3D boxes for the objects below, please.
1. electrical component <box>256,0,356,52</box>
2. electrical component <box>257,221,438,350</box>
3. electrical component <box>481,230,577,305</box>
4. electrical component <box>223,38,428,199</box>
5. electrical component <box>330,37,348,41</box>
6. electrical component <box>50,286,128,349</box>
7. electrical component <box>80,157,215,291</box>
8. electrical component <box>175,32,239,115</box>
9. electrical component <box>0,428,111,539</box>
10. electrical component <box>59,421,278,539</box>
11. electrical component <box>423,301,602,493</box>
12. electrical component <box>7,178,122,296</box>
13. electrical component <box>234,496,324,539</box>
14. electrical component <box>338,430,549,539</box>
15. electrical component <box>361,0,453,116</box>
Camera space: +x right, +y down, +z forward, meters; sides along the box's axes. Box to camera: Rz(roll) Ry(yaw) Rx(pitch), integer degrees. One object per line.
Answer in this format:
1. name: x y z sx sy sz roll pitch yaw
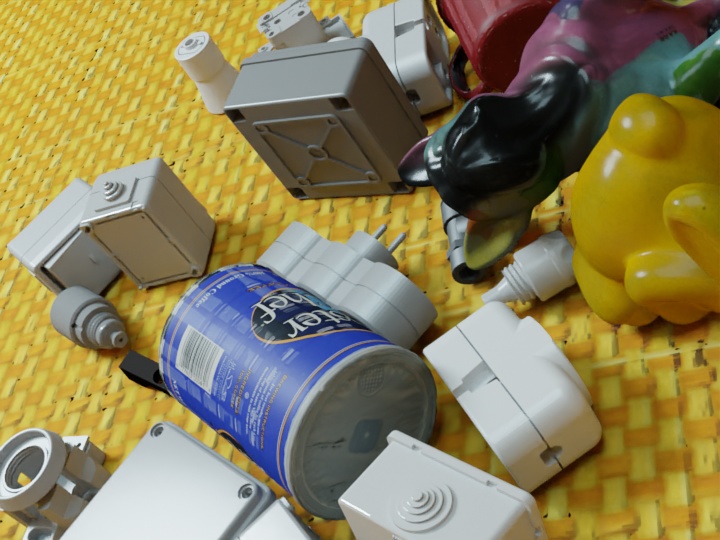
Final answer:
1. electrical component: -0.049 -0.190 0.893 0.081 0.063 0.042 -32 44 4
2. electrical component: 0.000 0.000 0.700 0.073 0.052 0.138 -49 44 -14
3. electrical component: 0.101 0.004 0.644 0.061 0.035 0.035 -32 42 8
4. electrical component: -0.022 -0.104 0.766 0.109 0.108 0.056 -1 56 33
5. electrical component: -0.014 -0.156 0.858 0.044 0.044 0.065 -20 40 17
6. electrical component: -0.199 0.040 0.802 0.078 0.040 0.040 22 67 43
7. electrical component: -0.161 -0.041 0.807 0.062 0.096 0.061 -13 46 24
8. electrical component: -0.130 -0.172 0.928 0.044 0.065 0.044 -18 45 19
9. electrical component: -0.206 0.140 0.705 0.058 0.057 0.078 -7 50 28
10. electrical component: -0.107 0.159 0.624 0.109 0.056 0.108 22 67 43
11. electrical component: 0.085 0.065 0.585 0.059 0.053 0.095 -36 42 0
12. electrical component: -0.218 -0.023 0.855 0.096 0.061 0.061 -47 44 -12
13. electrical component: -0.027 0.177 0.552 0.061 0.061 0.096 -42 42 -7
14. electrical component: 0.044 0.136 0.517 0.100 0.099 0.048 19 52 42
15. electrical component: 0.032 -0.160 0.820 0.059 0.053 0.095 -17 45 19
